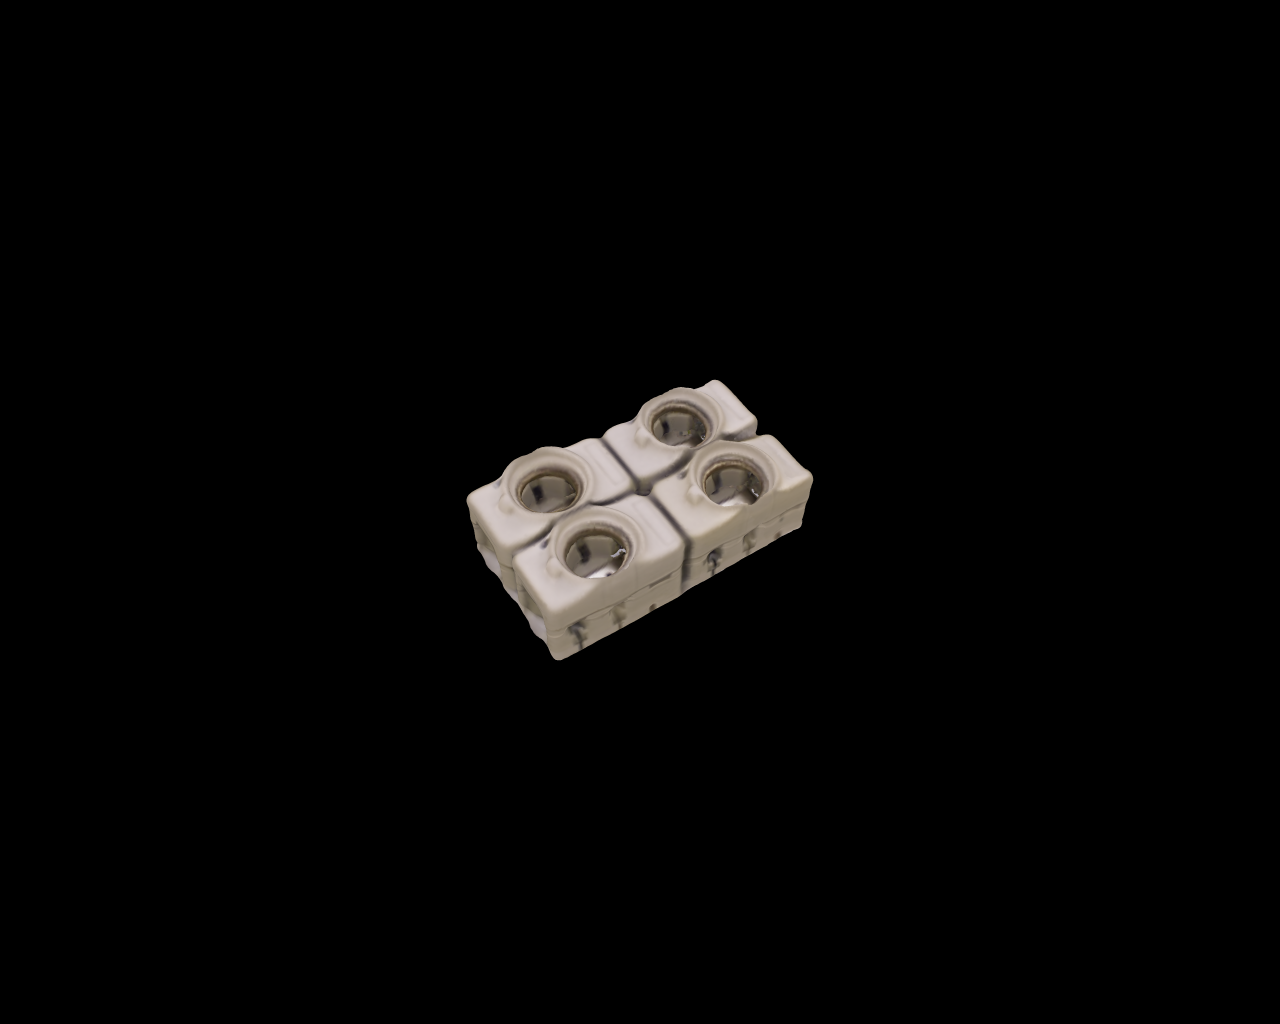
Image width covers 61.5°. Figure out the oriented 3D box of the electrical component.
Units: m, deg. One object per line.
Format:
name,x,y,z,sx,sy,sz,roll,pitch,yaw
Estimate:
electrical component,0.001,-0.003,0.650,0.186,0.105,0.060,-27,-33,-19
